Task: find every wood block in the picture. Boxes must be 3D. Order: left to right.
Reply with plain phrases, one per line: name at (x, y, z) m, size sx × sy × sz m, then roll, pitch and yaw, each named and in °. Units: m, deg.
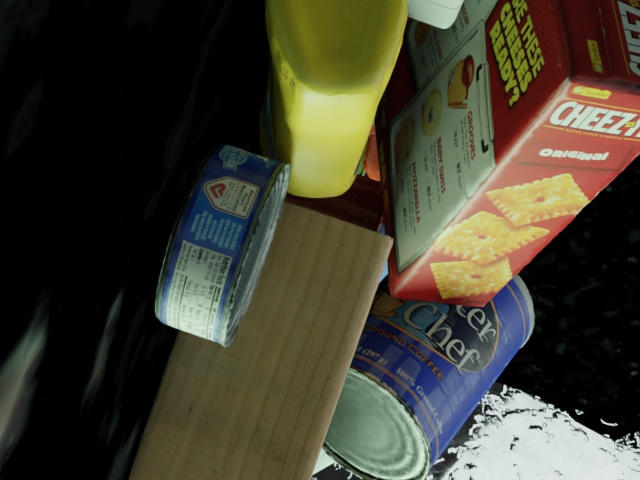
wood block at (-0.036, 0.081, 0.581) m, size 0.091 × 0.090 × 0.206 m, roll 4°, pitch 105°, yaw -88°

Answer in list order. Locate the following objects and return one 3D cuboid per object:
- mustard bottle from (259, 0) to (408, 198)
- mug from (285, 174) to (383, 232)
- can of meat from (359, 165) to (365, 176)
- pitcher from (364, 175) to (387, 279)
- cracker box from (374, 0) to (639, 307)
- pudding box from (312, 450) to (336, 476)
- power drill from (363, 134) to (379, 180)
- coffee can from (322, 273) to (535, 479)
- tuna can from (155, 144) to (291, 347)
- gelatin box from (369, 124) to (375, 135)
mustard bottle at (0.000, -0.073, 0.510) m, size 0.192 × 0.058 × 0.096 m, roll 104°, pitch -16°, yaw -72°
mug at (-0.005, 0.001, 0.725) m, size 0.093 × 0.081 × 0.117 m, roll -42°, pitch 151°, yaw -84°
can of meat at (0.047, -0.115, 0.950) m, size 0.083 × 0.057 × 0.102 m, roll -43°, pitch 163°, yaw -32°
pitcher at (0.027, 0.021, 1.090) m, size 0.243 × 0.144 × 0.149 m, roll 101°, pitch -29°, yaw -52°
cracker box at (0.099, -0.082, 0.579) m, size 0.214 × 0.072 × 0.164 m, roll 124°, pitch -31°, yaw -55°
pudding box at (-0.030, 0.133, 0.769) m, size 0.039 × 0.090 × 0.113 m, roll 48°, pitch -21°, yaw 45°
power drill at (0.011, -0.001, 0.861) m, size 0.187 × 0.057 × 0.184 m, roll -51°, pitch 173°, yaw 3°
coffee can at (0.062, 0.076, 0.694) m, size 0.140 × 0.103 × 0.103 m, roll -44°, pitch 161°, yaw -37°
tuna can at (-0.042, 0.002, 0.472) m, size 0.086 × 0.034 × 0.086 m, roll 21°, pitch 88°, yaw -87°
gelatin box at (0.032, -0.104, 0.835) m, size 0.089 × 0.073 × 0.030 m, roll -64°, pitch 138°, yaw -67°
